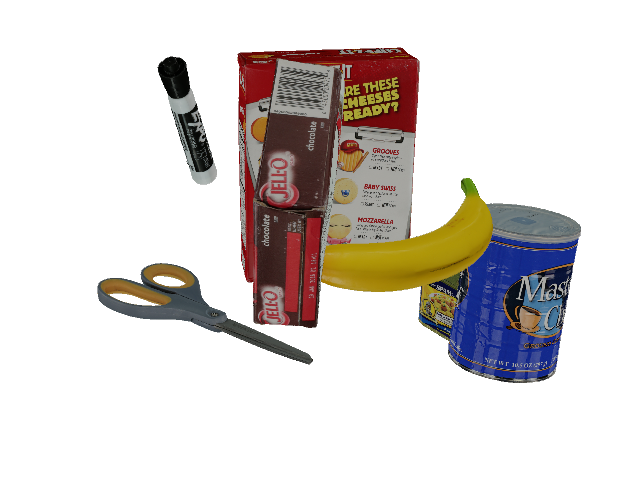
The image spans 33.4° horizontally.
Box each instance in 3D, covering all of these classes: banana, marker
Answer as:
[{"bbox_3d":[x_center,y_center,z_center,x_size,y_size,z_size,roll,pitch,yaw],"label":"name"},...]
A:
[{"bbox_3d":[0.073,0.006,0.817,0.197,0.037,0.070,-22,45,-39],"label":"banana"},{"bbox_3d":[-0.091,-0.082,0.735,0.020,0.020,0.121,0,-34,7],"label":"marker"}]

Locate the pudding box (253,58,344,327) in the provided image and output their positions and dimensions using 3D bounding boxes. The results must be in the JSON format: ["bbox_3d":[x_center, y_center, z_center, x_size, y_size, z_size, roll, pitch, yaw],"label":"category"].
[{"bbox_3d":[-0.012,-0.025,0.556,0.039,0.113,0.090,7,-43,2],"label":"pudding box"}]

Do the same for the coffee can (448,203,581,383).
[{"bbox_3d":[0.178,0.047,0.988,0.103,0.140,0.103,5,17,-2],"label":"coffee can"}]

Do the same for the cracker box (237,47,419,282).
[{"bbox_3d":[0.004,-0.073,1.024,0.164,0.214,0.072,-3,21,-10],"label":"cracker box"}]

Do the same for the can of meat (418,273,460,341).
[{"bbox_3d":[0.163,0.071,1.259,0.057,0.084,0.102,-23,38,-34],"label":"can of meat"}]

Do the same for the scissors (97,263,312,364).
[{"bbox_3d":[-0.089,0.057,0.901,0.202,0.016,0.096,13,26,13],"label":"scissors"}]
